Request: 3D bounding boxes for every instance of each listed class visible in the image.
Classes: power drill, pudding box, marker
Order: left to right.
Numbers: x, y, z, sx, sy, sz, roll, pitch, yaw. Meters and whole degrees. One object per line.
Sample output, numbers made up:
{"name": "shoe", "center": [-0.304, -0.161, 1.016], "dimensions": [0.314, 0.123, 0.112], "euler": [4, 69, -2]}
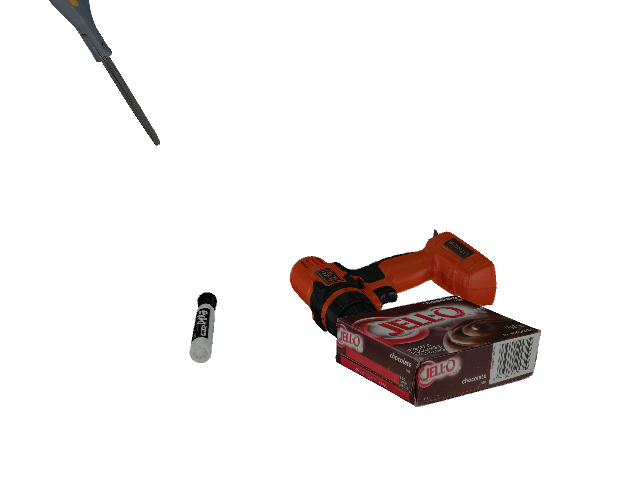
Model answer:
{"name": "marker", "center": [-0.107, 0.078, 0.982], "dimensions": [0.020, 0.020, 0.121], "euler": [0, 20, -3]}
{"name": "power drill", "center": [0.081, 0.052, 1.089], "dimensions": [0.187, 0.057, 0.185], "euler": [-11, 27, -21]}
{"name": "pudding box", "center": [0.080, 0.073, 0.738], "dimensions": [0.113, 0.039, 0.090], "euler": [-6, 18, -35]}

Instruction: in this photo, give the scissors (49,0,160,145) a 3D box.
{"name": "scissors", "center": [-0.197, -0.181, 0.938], "dimensions": [0.016, 0.201, 0.096], "euler": [-28, 28, 11]}
